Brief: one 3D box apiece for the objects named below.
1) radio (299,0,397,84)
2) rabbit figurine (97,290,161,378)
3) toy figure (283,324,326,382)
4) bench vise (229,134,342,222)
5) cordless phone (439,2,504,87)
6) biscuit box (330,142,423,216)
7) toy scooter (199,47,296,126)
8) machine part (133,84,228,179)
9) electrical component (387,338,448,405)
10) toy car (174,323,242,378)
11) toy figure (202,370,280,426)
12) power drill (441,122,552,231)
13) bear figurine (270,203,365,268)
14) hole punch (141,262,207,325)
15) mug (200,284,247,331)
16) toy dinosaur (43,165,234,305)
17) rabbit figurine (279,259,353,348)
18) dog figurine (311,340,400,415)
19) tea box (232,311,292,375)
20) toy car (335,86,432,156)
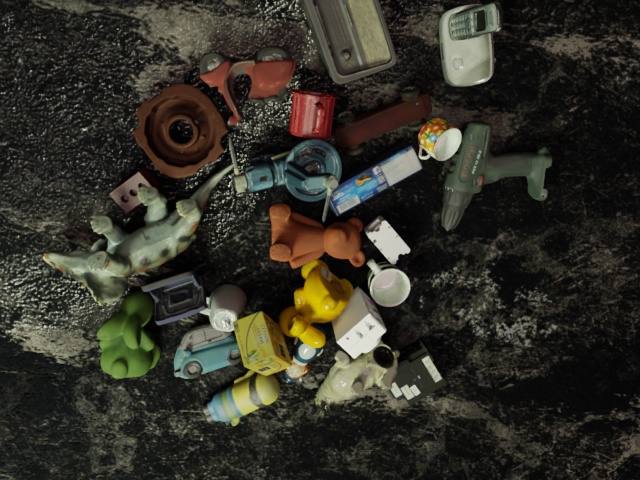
[{"bbox_3d":[0.045,-0.416,1.006,0.131,0.073,0.229,-22,106,1],"label":"radio"},{"bbox_3d":[-0.401,0.188,1.112,0.121,0.159,0.170,11,90,1],"label":"rabbit figurine"},{"bbox_3d":[-0.042,0.260,1.204,0.064,0.057,0.154,35,105,25],"label":"toy figure"},{"bbox_3d":[-0.045,-0.124,1.005,0.224,0.241,0.128,-4,108,-23],"label":"bench vise"},{"bbox_3d":[0.295,-0.360,0.989,0.089,0.184,0.146,-12,107,-7],"label":"cordless phone"},{"bbox_3d":[0.105,-0.126,1.102,0.203,0.063,0.059,-28,107,4],"label":"biscuit box"},{"bbox_3d":[-0.133,-0.290,1.021,0.184,0.075,0.135,-6,99,-2],"label":"toy scooter"},{"bbox_3d":[-0.268,-0.212,1.045,0.179,0.056,0.179,-1,105,-5],"label":"machine part"},{"bbox_3d":[0.208,0.309,1.240,0.134,0.058,0.114,-29,104,3],"label":"electrical component"},{"bbox_3d":[-0.242,0.230,1.153,0.162,0.109,0.103,-18,89,-9],"label":"toy car"},{"bbox_3d":[-0.173,0.356,1.200,0.180,0.089,0.082,-25,115,-1],"label":"toy figure"},{"bbox_3d":[0.365,-0.126,1.125,0.207,0.086,0.231,5,103,1],"label":"power drill"},{"bbox_3d":[-0.002,-0.003,1.094,0.196,0.132,0.120,2,77,1],"label":"bear figurine"},{"bbox_3d":[-0.292,0.107,1.102,0.142,0.116,0.092,-21,101,-2],"label":"hole punch"},{"bbox_3d":[-0.207,0.143,1.126,0.109,0.107,0.080,16,102,-12],"label":"mug"},{"bbox_3d":[-0.332,-0.002,1.064,0.405,0.192,0.131,-26,71,-12],"label":"toy dinosaur"},{"bbox_3d":[-0.019,0.154,1.139,0.173,0.162,0.121,-39,119,24],"label":"rabbit figurine"},{"bbox_3d":[0.080,0.311,1.208,0.172,0.121,0.190,-4,148,-22],"label":"dog figurine"},{"bbox_3d":[-0.116,0.217,1.114,0.068,0.169,0.098,-21,70,1],"label":"tea box"},{"bbox_3d":[0.125,-0.240,1.075,0.202,0.053,0.089,-23,122,0],"label":"toy car"}]
